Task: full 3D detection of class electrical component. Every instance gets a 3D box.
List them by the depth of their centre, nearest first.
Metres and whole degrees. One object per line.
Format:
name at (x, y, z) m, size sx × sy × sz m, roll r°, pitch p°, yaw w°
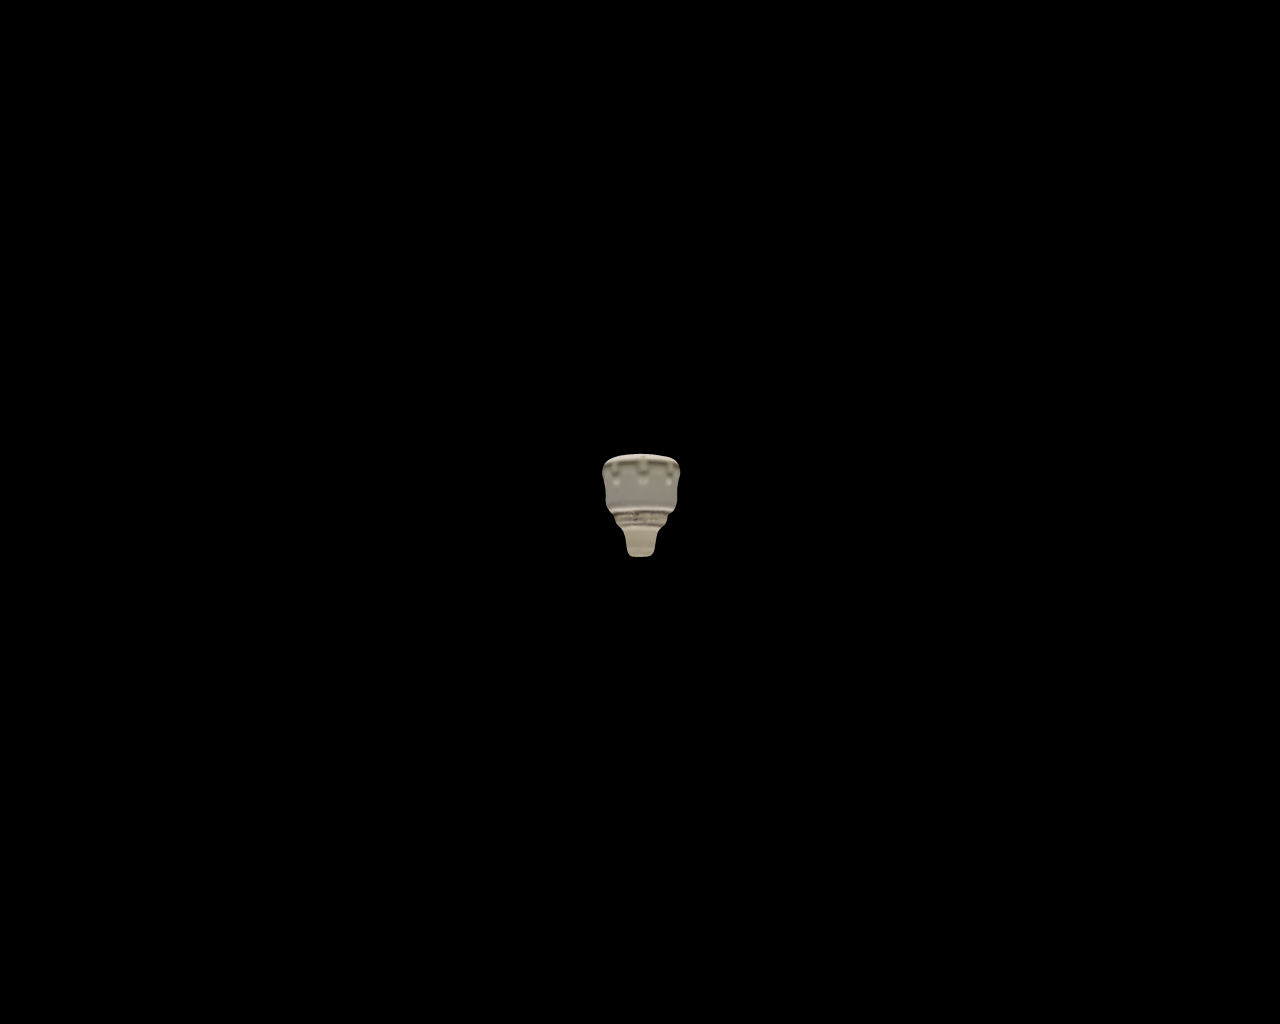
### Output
electrical component at (0.001, -0.003, 0.650) m, size 0.048 × 0.062 × 0.048 m, roll 0°, pitch -7°, yaw 0°
